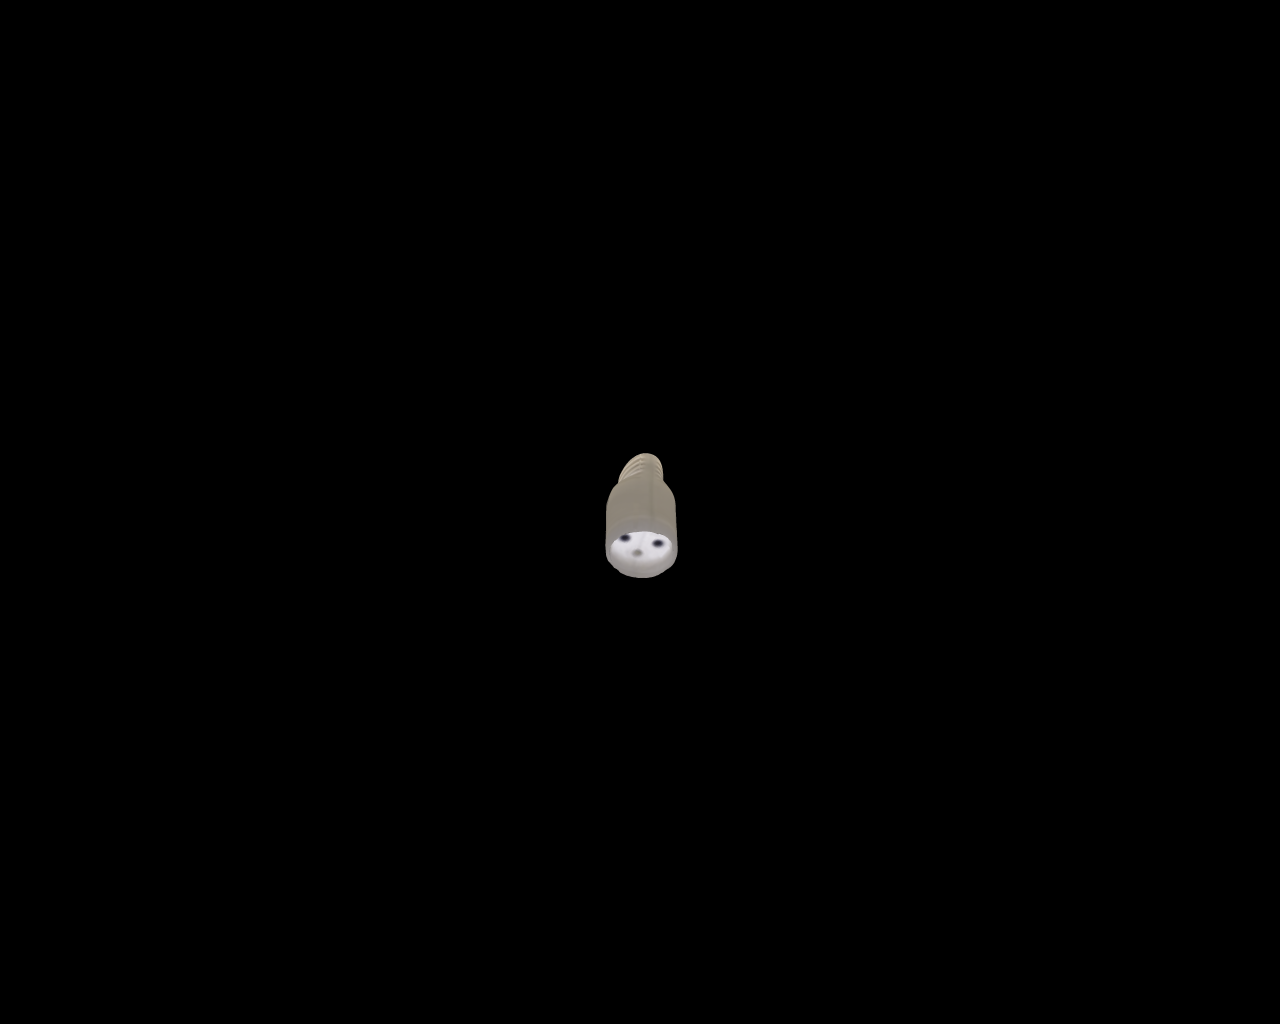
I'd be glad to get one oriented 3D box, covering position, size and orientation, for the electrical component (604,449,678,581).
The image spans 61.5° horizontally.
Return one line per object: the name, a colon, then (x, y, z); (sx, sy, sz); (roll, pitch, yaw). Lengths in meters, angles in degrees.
electrical component: (0.001, -0.003, 0.650); (0.043, 0.043, 0.081); (0, 44, 0)
